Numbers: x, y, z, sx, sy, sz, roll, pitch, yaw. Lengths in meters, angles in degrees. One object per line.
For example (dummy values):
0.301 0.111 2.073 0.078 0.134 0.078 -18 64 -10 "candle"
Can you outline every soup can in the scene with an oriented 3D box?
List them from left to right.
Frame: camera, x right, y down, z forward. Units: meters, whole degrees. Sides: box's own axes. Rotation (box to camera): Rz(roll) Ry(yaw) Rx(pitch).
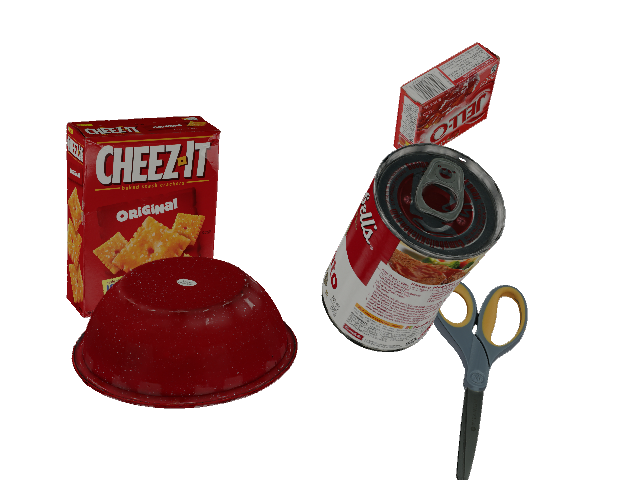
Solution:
0.045 0.006 0.557 0.068 0.068 0.102 0 -32 -18 "soup can"

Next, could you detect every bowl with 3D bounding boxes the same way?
-0.096 0.054 0.759 0.162 0.055 0.162 1 23 -1 "bowl"

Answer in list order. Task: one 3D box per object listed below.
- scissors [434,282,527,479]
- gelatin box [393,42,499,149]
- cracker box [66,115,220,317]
0.116 0.105 0.902 0.096 0.201 0.016 26 -38 10 "scissors"
0.105 -0.114 0.886 0.089 0.030 0.073 -32 -28 -22 "gelatin box"
-0.204 -0.029 1.227 0.163 0.214 0.072 -7 24 -30 "cracker box"
